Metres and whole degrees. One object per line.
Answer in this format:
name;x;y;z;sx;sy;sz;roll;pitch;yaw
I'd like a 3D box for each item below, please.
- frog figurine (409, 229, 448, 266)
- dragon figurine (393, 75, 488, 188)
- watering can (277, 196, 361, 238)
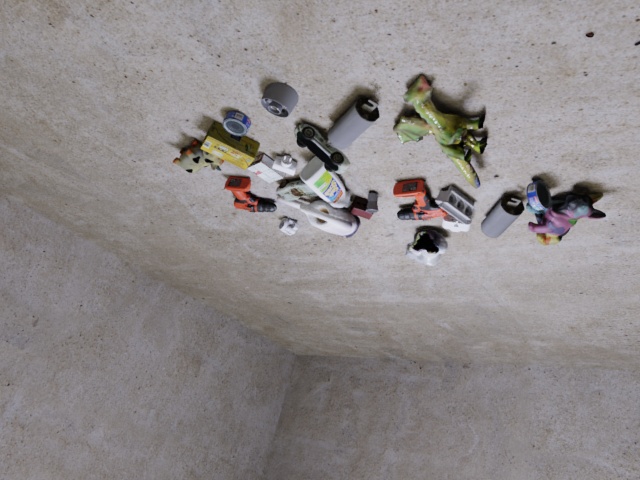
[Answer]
frog figurine;0.417;0.030;1.944;0.136;0.125;0.157;-16;155;23
dragon figurine;0.321;-0.283;1.420;0.244;0.124;0.402;22;157;29
watering can;0.006;-0.096;1.912;0.223;0.104;0.351;20;-176;-43
